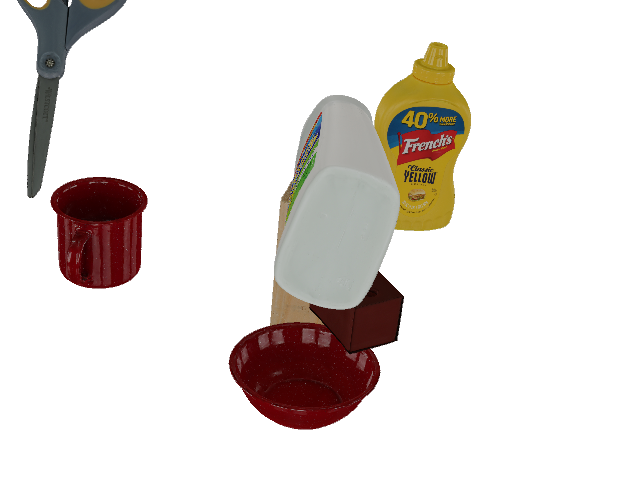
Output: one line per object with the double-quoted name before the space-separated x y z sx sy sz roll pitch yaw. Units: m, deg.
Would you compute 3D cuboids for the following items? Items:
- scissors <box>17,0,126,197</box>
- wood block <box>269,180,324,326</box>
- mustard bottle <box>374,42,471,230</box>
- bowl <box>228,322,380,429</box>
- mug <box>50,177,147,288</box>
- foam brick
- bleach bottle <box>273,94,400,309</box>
"scissors" -0.171 -0.132 0.753 0.096 0.202 0.016 -9 -12 -10
"wood block" -0.011 0.035 1.405 0.090 0.206 0.090 9 23 6
"mustard bottle" 0.100 -0.105 1.073 0.096 0.192 0.058 3 27 -12
"bowl" -0.018 0.153 1.148 0.162 0.055 0.162 3 29 -2
"mug" -0.221 0.000 1.048 0.093 0.081 0.117 9 31 4
"foam brick" 0.032 0.056 0.962 0.052 0.051 0.078 -13 36 -27
"bleach bottle" 0.009 -0.046 0.804 0.068 0.103 0.251 19 19 -9
